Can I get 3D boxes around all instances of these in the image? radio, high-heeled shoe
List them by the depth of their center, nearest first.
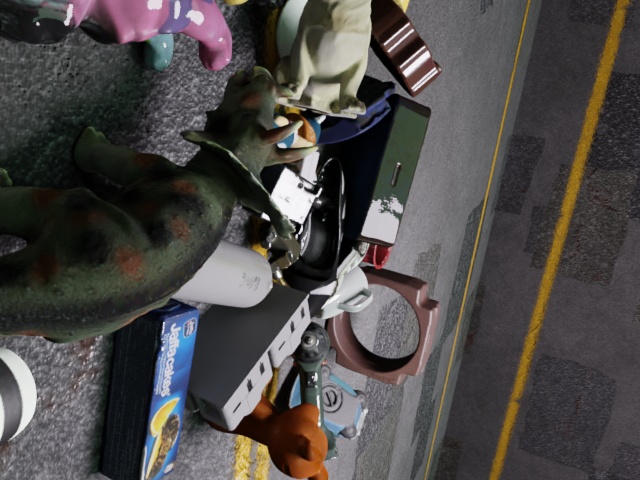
[{"bbox_3d":[-0.002,-0.002,0.791,0.145,0.086,0.249,109,-9,-47],"label":"high-heeled shoe"},{"bbox_3d":[0.085,-0.112,0.867,0.073,0.131,0.229,15,93,-30],"label":"radio"}]

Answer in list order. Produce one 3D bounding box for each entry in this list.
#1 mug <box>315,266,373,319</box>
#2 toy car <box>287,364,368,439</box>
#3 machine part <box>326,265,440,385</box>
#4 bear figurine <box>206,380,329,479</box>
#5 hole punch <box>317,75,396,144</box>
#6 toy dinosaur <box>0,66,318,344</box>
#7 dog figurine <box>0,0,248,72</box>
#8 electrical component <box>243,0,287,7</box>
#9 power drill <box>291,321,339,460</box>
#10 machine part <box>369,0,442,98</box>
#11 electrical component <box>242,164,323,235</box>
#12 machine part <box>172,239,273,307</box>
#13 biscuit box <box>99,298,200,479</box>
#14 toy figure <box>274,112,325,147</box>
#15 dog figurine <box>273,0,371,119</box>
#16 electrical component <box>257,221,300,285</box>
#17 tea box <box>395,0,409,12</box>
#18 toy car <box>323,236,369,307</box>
[{"bbox_3d":[0.030,0.098,0.946,0.107,0.110,0.080,-32,140,-37],"label":"mug"},{"bbox_3d":[0.004,0.301,0.994,0.103,0.161,0.109,-32,-149,56],"label":"toy car"},{"bbox_3d":[0.121,0.161,1.046,0.087,0.202,0.200,-17,119,-65],"label":"machine part"},{"bbox_3d":[-0.059,0.229,0.723,0.132,0.196,0.120,-56,147,-35],"label":"bear figurine"},{"bbox_3d":[0.036,-0.186,0.779,0.142,0.116,0.092,-43,149,-48],"label":"hole punch"},{"bbox_3d":[-0.151,-0.001,0.405,0.405,0.192,0.131,-50,144,-44],"label":"toy dinosaur"},{"bbox_3d":[-0.150,-0.215,0.384,0.219,0.109,0.191,14,93,-62],"label":"dog figurine"},{"bbox_3d":[-0.060,-0.318,0.562,0.134,0.058,0.114,-60,150,-26],"label":"electrical component"},{"bbox_3d":[-0.017,0.230,0.839,0.232,0.086,0.207,122,-41,-85],"label":"power drill"},{"bbox_3d":[0.106,-0.298,0.795,0.056,0.179,0.179,-39,158,12],"label":"machine part"},{"bbox_3d":[-0.061,-0.062,0.673,0.119,0.048,0.075,30,87,-44],"label":"electrical component"},{"bbox_3d":[-0.125,0.034,0.610,0.243,0.079,0.079,28,79,-64],"label":"machine part"},{"bbox_3d":[-0.185,0.163,0.581,0.059,0.063,0.202,-12,115,-63],"label":"biscuit box"},{"bbox_3d":[-0.049,-0.133,0.676,0.154,0.064,0.057,-10,109,-51],"label":"toy figure"},{"bbox_3d":[0.008,-0.247,0.621,0.121,0.172,0.190,8,97,-24],"label":"dog figurine"},{"bbox_3d":[-0.059,0.013,0.741,0.078,0.045,0.102,48,15,-21],"label":"electrical component"},{"bbox_3d":[0.114,-0.453,0.828,0.098,0.068,0.169,31,75,-65],"label":"tea box"},{"bbox_3d":[0.018,0.041,0.912,0.202,0.074,0.056,-48,144,-43],"label":"toy car"}]
